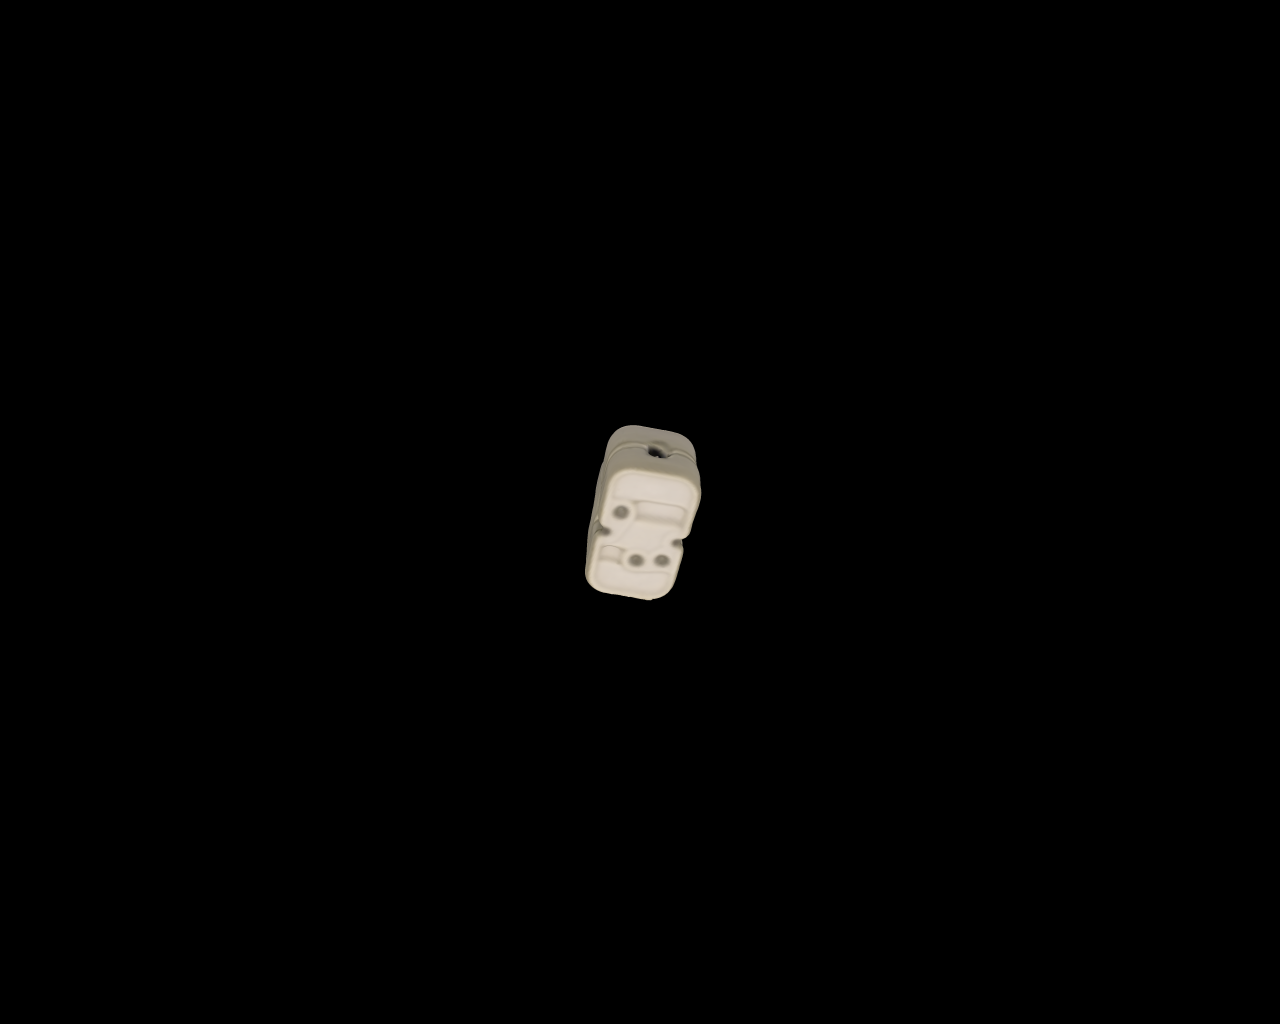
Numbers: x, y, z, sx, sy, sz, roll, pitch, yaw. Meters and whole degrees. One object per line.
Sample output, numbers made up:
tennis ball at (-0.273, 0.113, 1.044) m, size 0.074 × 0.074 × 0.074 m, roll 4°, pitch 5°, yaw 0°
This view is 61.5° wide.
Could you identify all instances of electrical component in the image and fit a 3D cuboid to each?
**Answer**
electrical component at (0.001, -0.003, 0.650) m, size 0.054 × 0.095 × 0.059 m, roll 9°, pitch 36°, yaw -7°
